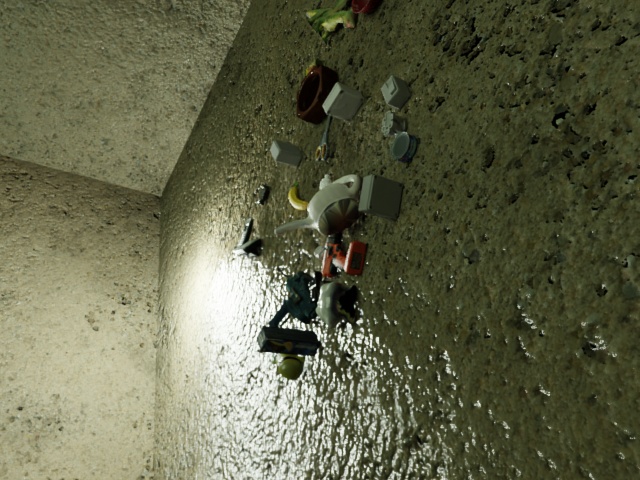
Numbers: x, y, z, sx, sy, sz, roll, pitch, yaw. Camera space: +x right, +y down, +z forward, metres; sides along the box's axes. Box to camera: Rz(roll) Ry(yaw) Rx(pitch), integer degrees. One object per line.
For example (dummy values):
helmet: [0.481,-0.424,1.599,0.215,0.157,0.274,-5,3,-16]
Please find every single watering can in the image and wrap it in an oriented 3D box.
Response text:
watering can: [0.005,-0.085,1.697,0.346,0.102,0.228,-38,30,6]

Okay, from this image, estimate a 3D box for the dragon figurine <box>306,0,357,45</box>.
dragon figurine: [0.059,-0.969,2.166,0.240,0.121,0.420,-40,43,20]

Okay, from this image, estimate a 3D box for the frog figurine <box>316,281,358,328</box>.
frog figurine: [0.029,0.201,1.586,0.158,0.123,0.138,-16,82,44]
